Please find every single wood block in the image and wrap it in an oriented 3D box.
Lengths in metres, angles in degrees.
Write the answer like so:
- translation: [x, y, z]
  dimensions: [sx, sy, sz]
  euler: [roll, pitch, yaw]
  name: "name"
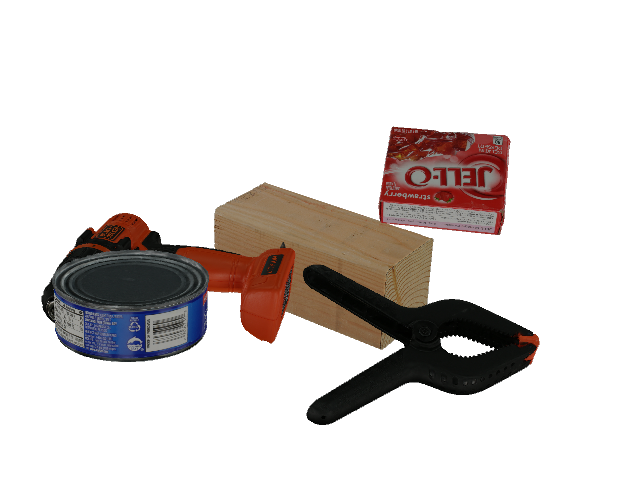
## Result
- translation: [-0.001, 0.022, 1.079]
  dimensions: [0.206, 0.091, 0.090]
  euler: [20, 33, 30]
  name: "wood block"

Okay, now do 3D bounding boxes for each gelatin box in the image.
- translation: [0.090, -0.045, 0.774]
  dimensions: [0.089, 0.073, 0.030]
  euler: [6, -37, 8]
  name: "gelatin box"

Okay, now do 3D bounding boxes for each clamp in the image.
- translation: [0.081, 0.097, 0.911]
  dimensions: [0.210, 0.164, 0.036]
  euler: [8, -43, -1]
  name: "clamp"

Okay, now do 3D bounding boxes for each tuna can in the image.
- translation: [-0.105, 0.035, 0.594]
  dimensions: [0.086, 0.034, 0.086]
  euler: [2, 19, -1]
  name: "tuna can"

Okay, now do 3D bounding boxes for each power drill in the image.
- translation: [-0.121, 0.034, 0.893]
  dimensions: [0.187, 0.057, 0.184]
  euler: [11, 23, 4]
  name: "power drill"
